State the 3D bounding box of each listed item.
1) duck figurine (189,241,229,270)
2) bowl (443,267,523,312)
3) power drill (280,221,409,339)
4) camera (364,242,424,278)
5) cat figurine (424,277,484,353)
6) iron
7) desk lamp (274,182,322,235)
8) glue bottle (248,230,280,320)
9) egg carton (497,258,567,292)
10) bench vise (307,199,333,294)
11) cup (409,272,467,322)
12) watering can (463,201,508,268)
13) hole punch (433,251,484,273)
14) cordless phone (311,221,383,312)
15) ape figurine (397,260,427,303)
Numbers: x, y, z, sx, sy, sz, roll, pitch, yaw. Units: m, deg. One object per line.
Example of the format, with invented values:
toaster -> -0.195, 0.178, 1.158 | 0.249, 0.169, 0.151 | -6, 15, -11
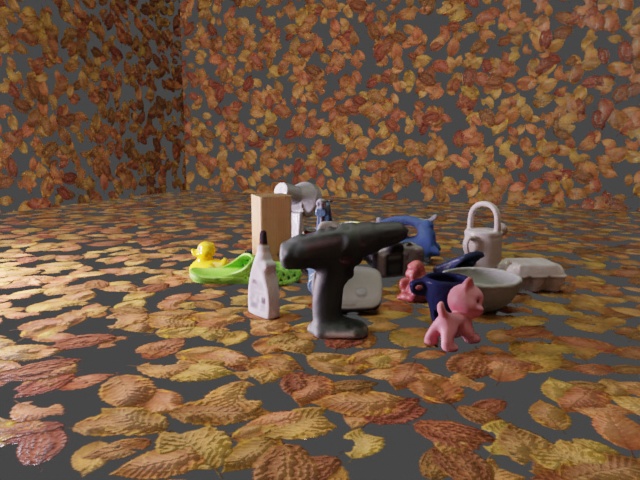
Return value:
duck figurine -> -0.291, 0.047, 1.504 | 0.104, 0.086, 0.077 | 1, 10, 5
bowl -> 0.337, 0.109, 1.205 | 0.167, 0.075, 0.167 | 0, 10, 0
power drill -> 0.042, 0.068, 1.037 | 0.229, 0.208, 0.075 | 1, 10, 2
camera -> 0.187, 0.037, 1.536 | 0.143, 0.101, 0.136 | -4, 11, -23
cat figurine -> 0.242, 0.122, 1.002 | 0.128, 0.118, 0.067 | -9, 14, -42
iron -> 0.225, -0.009, 1.683 | 0.257, 0.141, 0.119 | 2, 10, 12
desk lamp -> -0.089, -0.091, 1.929 | 0.117, 0.213, 0.204 | 7, 12, 33
glue bottle -> -0.112, 0.067, 1.143 | 0.037, 0.173, 0.077 | -8, 13, -40
egg carton -> 0.503, 0.083, 1.374 | 0.150, 0.069, 0.107 | -1, 10, -6
bench vise -> 0.001, 0.005, 1.365 | 0.121, 0.220, 0.207 | -1, 10, -8
cup -> 0.228, 0.117, 1.098 | 0.118, 0.095, 0.091 | -1, 10, -8
watering can -> 0.439, -0.009, 1.535 | 0.100, 0.194, 0.173 | 5, 11, 26
hole punch -> 0.334, 0.068, 1.391 | 0.109, 0.091, 0.100 | -9, 14, -43
cordless phone -> 0.056, 0.054, 1.185 | 0.147, 0.185, 0.094 | 0, 10, -2
ape figurine -> 0.209, 0.090, 1.261 | 0.076, 0.092, 0.078 | 0, 10, -1
